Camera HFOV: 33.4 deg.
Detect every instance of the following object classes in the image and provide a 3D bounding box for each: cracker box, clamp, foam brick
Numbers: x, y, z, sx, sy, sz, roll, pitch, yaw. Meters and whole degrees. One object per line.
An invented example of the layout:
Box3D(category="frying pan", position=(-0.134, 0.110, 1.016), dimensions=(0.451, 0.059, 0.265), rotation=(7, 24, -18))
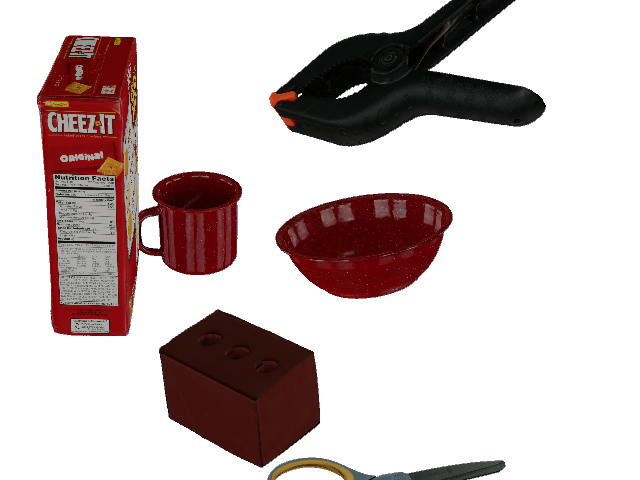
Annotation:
Box3D(category="cracker box", position=(-0.195, -0.049, 0.915), dimensions=(0.072, 0.214, 0.164), rotation=(0, 27, -6))
Box3D(category="clamp", position=(0.053, -0.093, 0.638), dimensions=(0.172, 0.120, 0.039), rotation=(-23, -47, 16))
Box3D(category="foam brick", position=(-0.046, 0.084, 0.616), dimensions=(0.078, 0.051, 0.052), rotation=(20, 36, 33))

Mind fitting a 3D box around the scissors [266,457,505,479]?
Box3D(category="scissors", position=(0.057, 0.212, 0.852), dimensions=(0.201, 0.096, 0.016), rotation=(5, -45, -7))

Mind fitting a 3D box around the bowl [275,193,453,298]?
Box3D(category="bowl", position=(0.043, 0.009, 0.972), dimensions=(0.162, 0.055, 0.162), rotation=(-9, 21, 3))

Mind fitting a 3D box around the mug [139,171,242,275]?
Box3D(category="mug", position=(-0.139, -0.014, 1.119), dimensions=(0.117, 0.081, 0.093), rotation=(-12, 32, -23))
